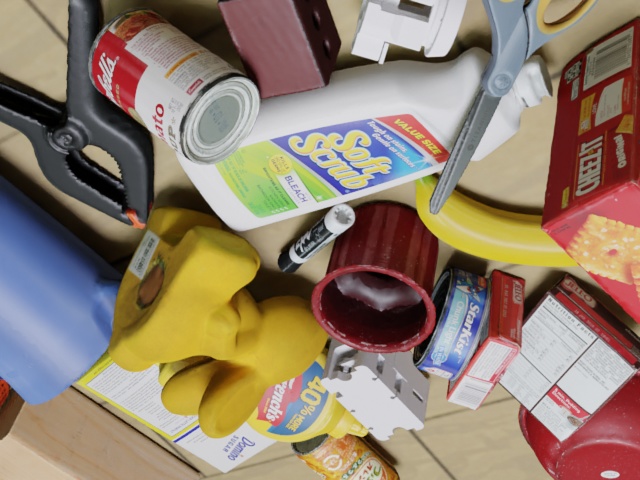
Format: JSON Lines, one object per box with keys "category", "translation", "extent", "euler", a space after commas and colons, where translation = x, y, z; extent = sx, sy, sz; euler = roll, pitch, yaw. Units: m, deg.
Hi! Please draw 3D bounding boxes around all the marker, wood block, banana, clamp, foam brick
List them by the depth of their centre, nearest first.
{"category": "foam brick", "translation": [-0.025, -0.140, 0.697], "extent": [0.051, 0.053, 0.078], "euler": [-7, 131, 21]}
{"category": "banana", "translation": [0.153, -0.011, 0.781], "extent": [0.198, 0.037, 0.070], "euler": [12, 136, 4]}
{"category": "clamp", "translation": [-0.181, -0.092, 0.795], "extent": [0.165, 0.036, 0.209], "euler": [-21, 126, 28]}
{"category": "marker", "translation": [-0.005, 0.001, 0.823], "extent": [0.020, 0.020, 0.121], "euler": [28, 153, -12]}
{"category": "wood block", "translation": [-0.236, 0.233, 1.080], "extent": [0.206, 0.090, 0.091], "euler": [39, 130, -20]}

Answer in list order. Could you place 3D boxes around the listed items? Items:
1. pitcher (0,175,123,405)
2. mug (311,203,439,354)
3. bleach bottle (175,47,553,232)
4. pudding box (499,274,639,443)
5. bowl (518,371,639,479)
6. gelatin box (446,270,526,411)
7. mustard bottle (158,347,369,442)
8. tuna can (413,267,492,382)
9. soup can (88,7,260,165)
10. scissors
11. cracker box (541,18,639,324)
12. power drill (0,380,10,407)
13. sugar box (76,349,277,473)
{"category": "pitcher", "translation": [-0.283, 0.015, 0.864], "extent": [0.242, 0.149, 0.145], "euler": [45, 171, -21]}
{"category": "mug", "translation": [0.051, 0.035, 0.820], "extent": [0.093, 0.081, 0.117], "euler": [-12, 128, 25]}
{"category": "bleach bottle", "translation": [0.031, -0.080, 0.732], "extent": [0.251, 0.068, 0.102], "euler": [-15, 130, 25]}
{"category": "pudding box", "translation": [0.195, 0.095, 0.845], "extent": [0.090, 0.039, 0.114], "euler": [44, 134, 16]}
{"category": "bowl", "translation": [0.251, 0.180, 0.922], "extent": [0.162, 0.055, 0.162], "euler": [8, 134, 8]}
{"category": "gelatin box", "translation": [0.133, 0.080, 0.847], "extent": [0.030, 0.073, 0.089], "euler": [20, 134, -5]}
{"category": "mustard bottle", "translation": [-0.039, 0.124, 0.937], "extent": [0.191, 0.058, 0.096], "euler": [29, 102, -14]}
{"category": "tuna can", "translation": [0.102, 0.065, 0.832], "extent": [0.033, 0.086, 0.086], "euler": [20, 134, -2]}
{"category": "soup can", "translation": [-0.097, -0.103, 0.710], "extent": [0.102, 0.068, 0.068], "euler": [38, 143, 30]}
{"category": "scissors", "translation": [0.099, -0.114, 0.647], "extent": [0.096, 0.016, 0.202], "euler": [31, 106, -29]}
{"category": "cracker box", "translation": [0.233, -0.009, 0.673], "extent": [0.213, 0.164, 0.072], "euler": [41, 132, -22]}
{"category": "power drill", "translation": [-0.364, 0.132, 0.968], "extent": [0.057, 0.184, 0.187], "euler": [-2, 122, 15]}
{"category": "sugar box", "translation": [-0.128, 0.145, 1.000], "extent": [0.176, 0.048, 0.093], "euler": [35, 130, -22]}
